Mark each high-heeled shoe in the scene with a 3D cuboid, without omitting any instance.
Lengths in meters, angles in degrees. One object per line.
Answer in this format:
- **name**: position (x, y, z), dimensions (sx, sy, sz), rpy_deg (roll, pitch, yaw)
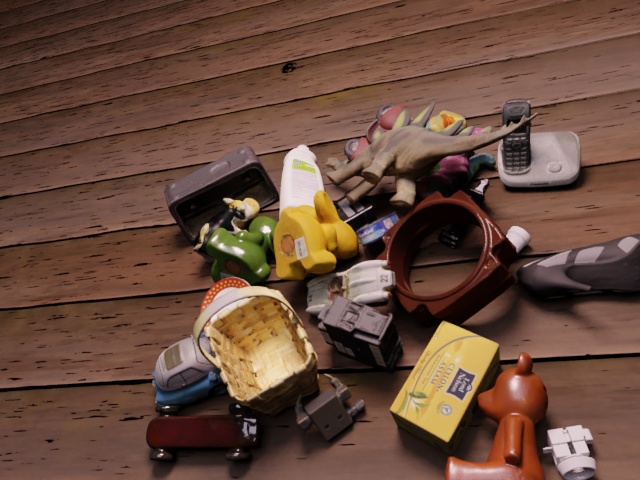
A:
- **high-heeled shoe**: position (0.454, 0.036, 0.884), dimensions (0.249, 0.086, 0.145), rpy_deg (-18, 13, -19)

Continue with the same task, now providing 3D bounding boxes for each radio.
- **radio**: position (-0.218, -0.102, 1.189), dimensions (0.230, 0.131, 0.073), rpy_deg (-28, 46, -4)

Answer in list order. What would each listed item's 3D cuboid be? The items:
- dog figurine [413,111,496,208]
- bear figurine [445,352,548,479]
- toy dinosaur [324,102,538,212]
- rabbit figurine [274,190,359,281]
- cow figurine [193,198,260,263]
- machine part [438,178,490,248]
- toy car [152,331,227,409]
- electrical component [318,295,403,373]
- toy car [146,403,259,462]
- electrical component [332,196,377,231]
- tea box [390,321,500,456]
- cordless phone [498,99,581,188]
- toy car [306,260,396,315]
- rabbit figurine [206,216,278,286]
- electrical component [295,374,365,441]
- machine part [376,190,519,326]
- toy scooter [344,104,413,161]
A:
- **dog figurine**: position (0.231, -0.143, 1.076), dimensions (0.219, 0.108, 0.192), rpy_deg (-39, 50, -10)
- **bear figurine**: position (0.242, 0.257, 0.724), dimensions (0.132, 0.120, 0.196), rpy_deg (-6, 48, 20)
- **toy dinosaur**: position (0.160, -0.158, 0.977), dimensions (0.472, 0.105, 0.198), rpy_deg (11, 61, 55)
- **rabbit figurine**: position (-0.002, -0.003, 1.013), dimensions (0.122, 0.173, 0.162), rpy_deg (-36, 63, 43)
- **cow figurine**: position (-0.200, -0.032, 1.133), dimensions (0.068, 0.098, 0.167), rpy_deg (22, 74, 35)
- **machine part**: position (0.273, -0.051, 1.009), dimensions (0.039, 0.084, 0.139), rpy_deg (34, 80, 9)
- **toy car**: position (-0.230, 0.220, 0.942), dimensions (0.162, 0.102, 0.109), rpy_deg (-23, 46, -2)
- **electrical component**: position (0.062, 0.151, 0.882), dimensions (0.134, 0.114, 0.058), rpy_deg (16, 57, 29)
- **toy car**: position (-0.191, 0.315, 0.880), dimensions (0.202, 0.053, 0.089), rpy_deg (-7, 64, 14)
- **electrical component**: position (0.075, -0.044, 1.088), dimensions (0.075, 0.047, 0.119), rpy_deg (-28, 46, -3)
- **tea box**: position (0.191, 0.219, 0.808), dimensions (0.098, 0.068, 0.169), rpy_deg (19, 59, 32)
- **cordless phone**: position (0.405, -0.188, 0.994), dimensions (0.147, 0.184, 0.089), rpy_deg (-1, 47, 20)
- **toy car**: position (0.049, 0.087, 0.933), dimensions (0.202, 0.056, 0.073), rpy_deg (-21, 61, 45)
- **rabbit figurine**: position (-0.125, 0.006, 1.079), dimensions (0.159, 0.121, 0.170), rpy_deg (7, 39, 22)
- **electrical component**: position (0.010, 0.261, 0.840), dimensions (0.102, 0.078, 0.045), rpy_deg (-39, 22, -7)
- **machine part**: position (0.209, 0.030, 0.909), dimensions (0.201, 0.087, 0.201), rpy_deg (-41, 46, 14)
- **toy scooter**: position (0.154, -0.222, 1.191), dimensions (0.184, 0.075, 0.135), rpy_deg (-44, 50, -13)
